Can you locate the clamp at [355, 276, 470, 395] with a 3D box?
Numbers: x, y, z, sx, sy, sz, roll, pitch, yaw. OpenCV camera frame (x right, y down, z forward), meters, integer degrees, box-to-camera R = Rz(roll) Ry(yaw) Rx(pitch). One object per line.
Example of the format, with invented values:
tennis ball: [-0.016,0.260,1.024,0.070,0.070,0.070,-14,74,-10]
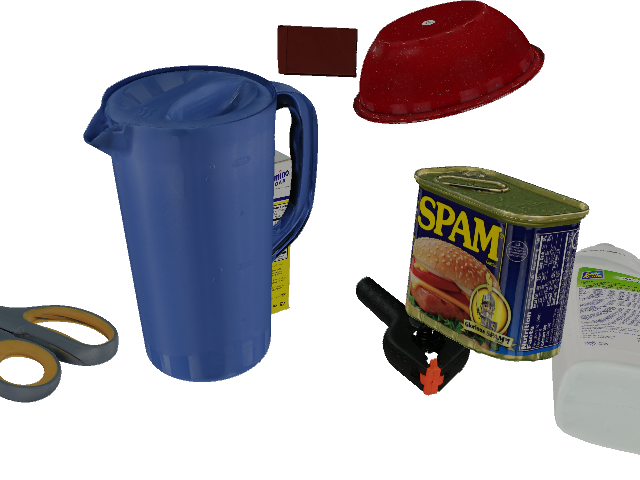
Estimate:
clamp: [0.106,0.082,0.998,0.120,0.039,0.171,-7,32,-6]

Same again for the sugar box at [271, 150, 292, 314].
sugar box: [-0.073,-0.016,1.153,0.048,0.176,0.093,-17,29,-32]

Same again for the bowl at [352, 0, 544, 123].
bowl: [0.097,-0.154,0.872,0.162,0.055,0.162,-16,25,7]

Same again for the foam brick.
foam brick: [-0.004,-0.200,1.127,0.078,0.051,0.053,0,12,-11]

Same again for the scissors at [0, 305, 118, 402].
scissors: [-0.233,0.059,0.703,0.202,0.016,0.096,10,34,11]

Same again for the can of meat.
can of meat: [0.093,0.011,0.592,0.057,0.084,0.102,-7,21,-33]

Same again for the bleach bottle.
bleach bottle: [0.228,0.064,0.809,0.102,0.068,0.250,10,24,9]

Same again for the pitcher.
pitcher: [-0.088,-0.013,0.867,0.149,0.243,0.144,7,30,14]
